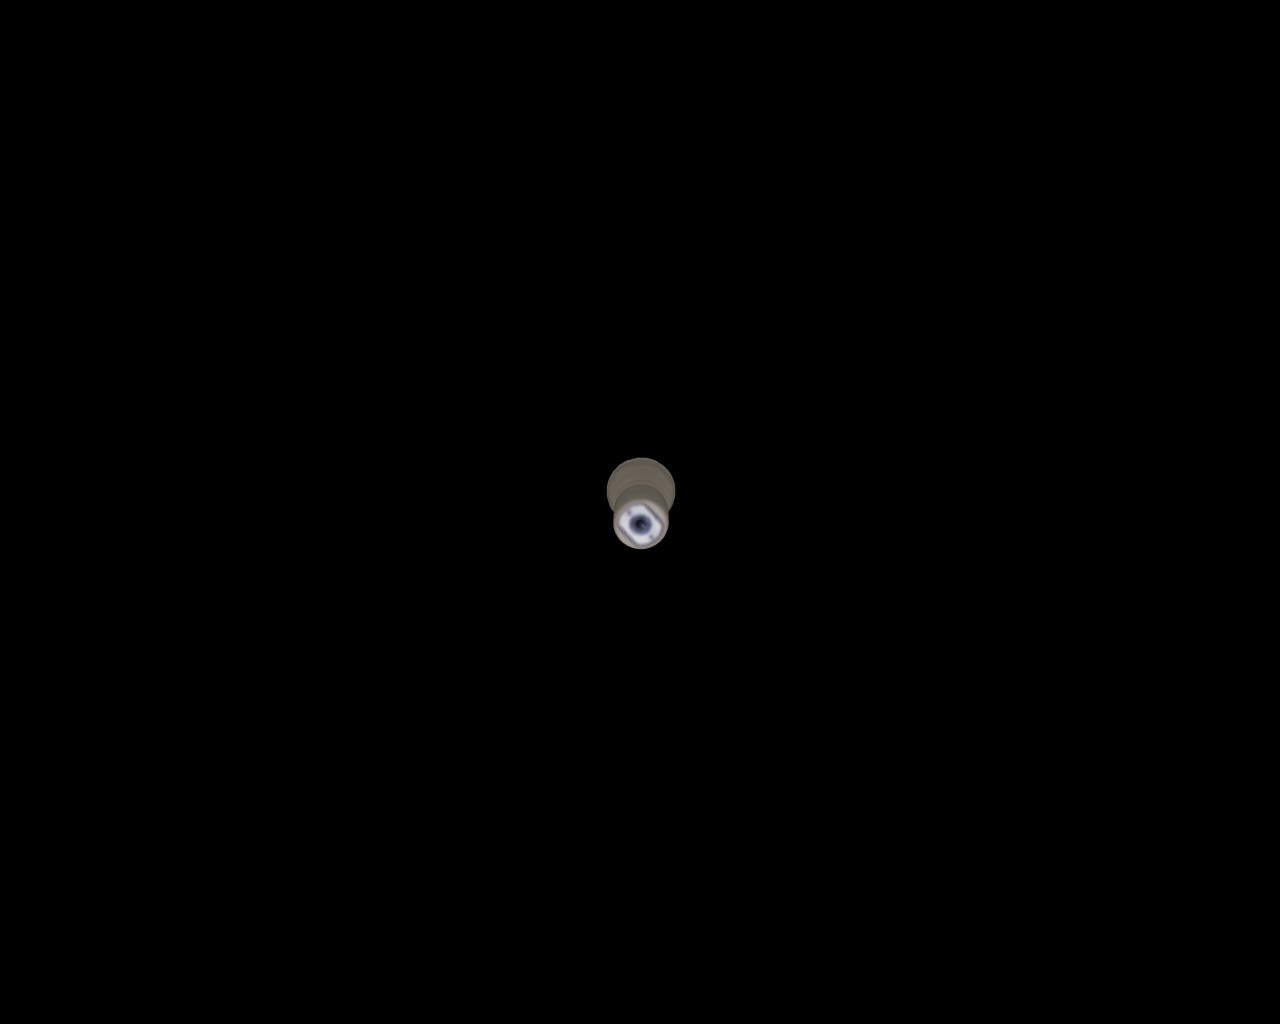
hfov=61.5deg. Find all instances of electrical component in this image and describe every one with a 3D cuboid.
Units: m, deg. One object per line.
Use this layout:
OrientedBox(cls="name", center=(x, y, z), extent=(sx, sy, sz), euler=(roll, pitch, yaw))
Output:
OrientedBox(cls="electrical component", center=(0.001, -0.003, 0.650), extent=(0.044, 0.044, 0.065), euler=(0, 21, 0))
